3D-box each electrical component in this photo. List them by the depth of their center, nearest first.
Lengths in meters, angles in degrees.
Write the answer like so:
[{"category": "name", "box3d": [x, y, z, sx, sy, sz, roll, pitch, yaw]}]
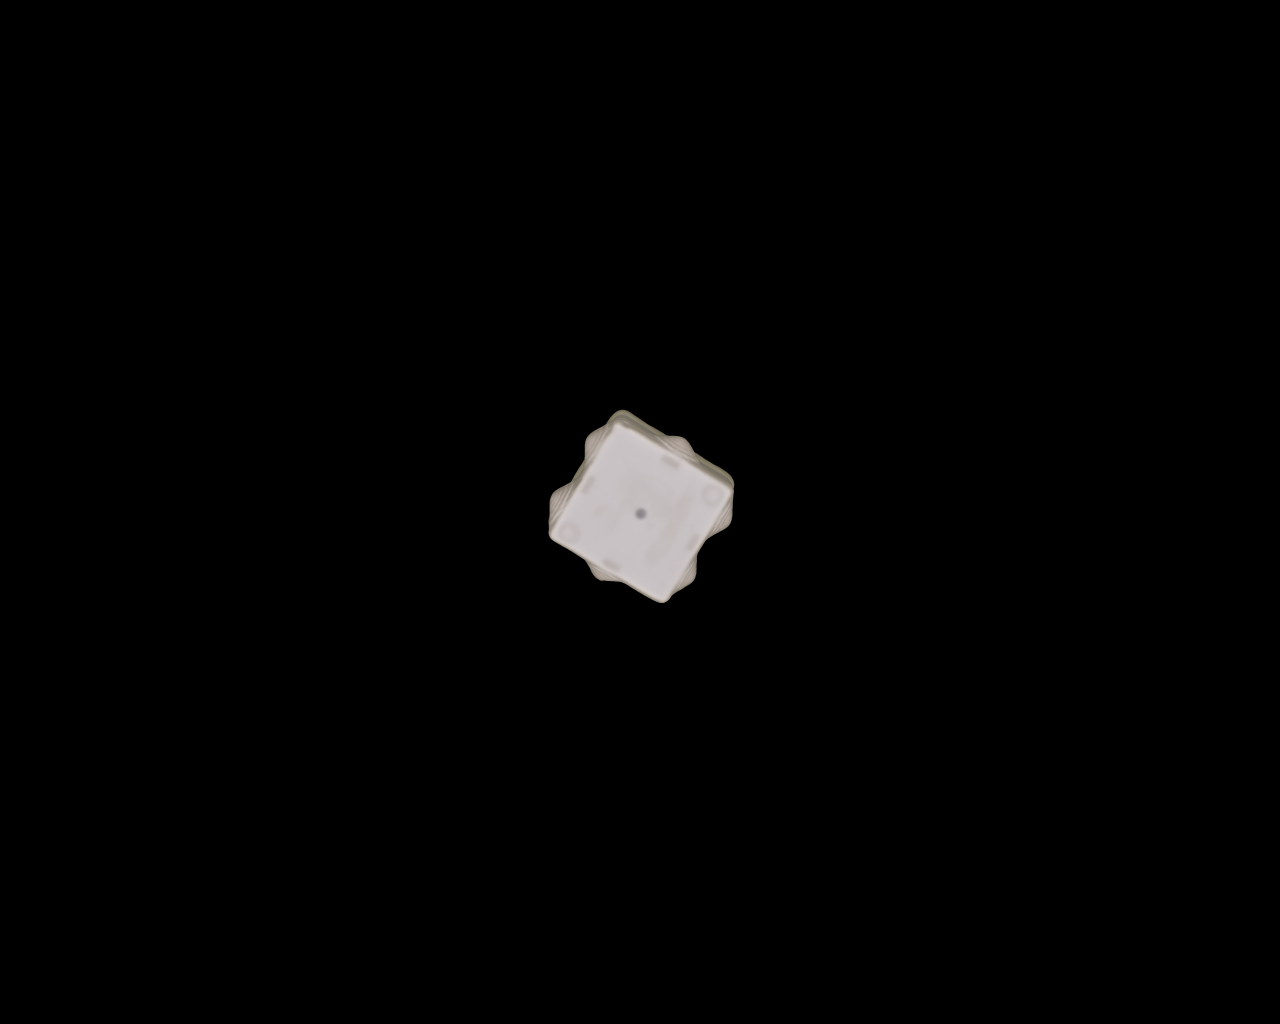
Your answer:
[{"category": "electrical component", "box3d": [0.001, -0.003, 0.650, 0.100, 0.099, 0.048, 31, 8, -5]}]
